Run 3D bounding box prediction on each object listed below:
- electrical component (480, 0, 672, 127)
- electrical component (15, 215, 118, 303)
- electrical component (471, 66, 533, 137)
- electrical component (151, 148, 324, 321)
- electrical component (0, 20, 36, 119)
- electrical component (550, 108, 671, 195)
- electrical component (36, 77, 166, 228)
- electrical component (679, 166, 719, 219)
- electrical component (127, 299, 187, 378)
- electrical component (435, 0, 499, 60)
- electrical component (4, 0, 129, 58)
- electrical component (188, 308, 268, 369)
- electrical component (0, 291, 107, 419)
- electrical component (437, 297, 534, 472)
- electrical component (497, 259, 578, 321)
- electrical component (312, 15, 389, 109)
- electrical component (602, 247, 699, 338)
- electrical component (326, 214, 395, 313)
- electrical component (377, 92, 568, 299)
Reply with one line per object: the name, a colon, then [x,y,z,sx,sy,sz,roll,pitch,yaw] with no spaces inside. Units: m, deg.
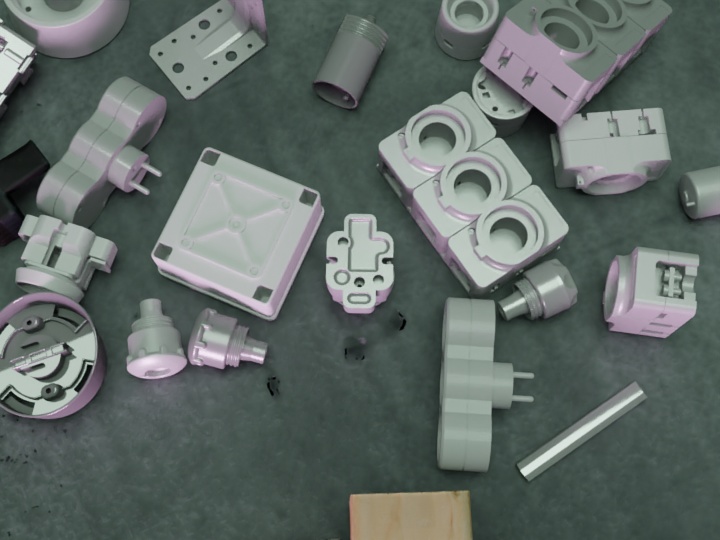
electrical component: [0.186,-0.201,0.907,0.089,0.061,0.150,41,53,11]
electrical component: [-0.248,-0.005,0.886,0.078,0.058,0.057,17,72,4]
electrical component: [0.122,-0.146,0.929,0.055,0.047,0.055,0,74,0]
electrical component: [-0.100,-0.030,0.892,0.109,0.056,0.108,23,76,6]
electrical component: [-0.335,-0.156,0.921,0.063,0.079,0.121,33,76,-11]
electrical component: [0.212,-0.099,0.914,0.089,0.050,0.055,-4,74,-1]
electrical component: [-0.204,-0.090,0.912,0.074,0.052,0.138,30,77,8]
electrical component: [0.308,-0.068,0.910,0.078,0.040,0.040,-12,74,-3]
electrical component: [-0.168,0.055,0.876,0.048,0.048,0.062,-10,67,-3]
electrical component: [0.096,-0.221,0.950,0.055,0.047,0.055,0,74,0]
electrical component: [-0.265,-0.250,0.953,0.108,0.060,0.108,0,74,0]
electrical component: [-0.106,0.060,0.874,0.062,0.048,0.048,16,75,-2]
electrical component: [-0.252,0.071,0.860,0.099,0.064,0.099,0,74,0]
electrical component: [0.102,0.092,0.859,0.074,0.052,0.138,4,75,1]
electrical component: [0.144,0.021,0.884,0.062,0.043,0.043,-26,76,-6]
electrical component: [-0.006,-0.188,0.944,0.043,0.043,0.081,22,75,6]
electrical component: [0.229,0.018,0.860,0.056,0.089,0.050,8,74,2]
electrical component: [0.000,0.000,0.883,0.058,0.057,0.078,1,74,1]
electrical component: [0.092,-0.062,0.898,0.089,0.061,0.150,-33,77,-9]
